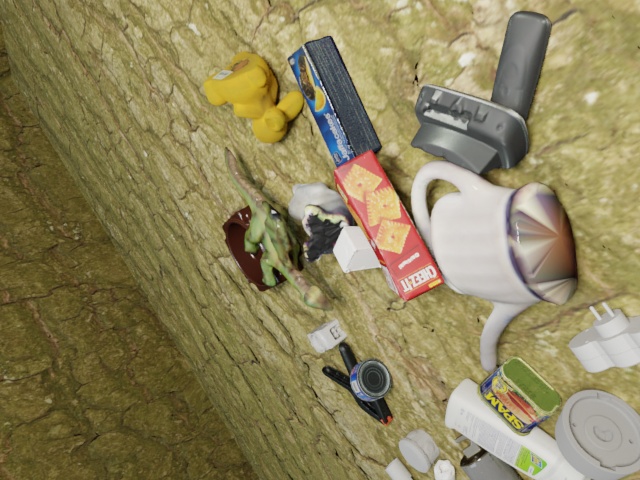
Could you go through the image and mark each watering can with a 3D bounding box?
[{"bbox_3d":[0.241,0.045,0.697,0.223,0.105,0.345,-4,114,60],"label":"watering can"}]

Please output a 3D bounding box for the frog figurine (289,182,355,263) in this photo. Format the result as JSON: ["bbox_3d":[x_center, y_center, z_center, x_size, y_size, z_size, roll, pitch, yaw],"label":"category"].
[{"bbox_3d":[0.003,-0.050,0.994,0.163,0.122,0.135,-102,-10,-61],"label":"frog figurine"}]

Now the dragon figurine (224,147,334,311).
[{"bbox_3d":[-0.094,-0.030,1.043,0.410,0.123,0.241,61,164,-1],"label":"dragon figurine"}]
